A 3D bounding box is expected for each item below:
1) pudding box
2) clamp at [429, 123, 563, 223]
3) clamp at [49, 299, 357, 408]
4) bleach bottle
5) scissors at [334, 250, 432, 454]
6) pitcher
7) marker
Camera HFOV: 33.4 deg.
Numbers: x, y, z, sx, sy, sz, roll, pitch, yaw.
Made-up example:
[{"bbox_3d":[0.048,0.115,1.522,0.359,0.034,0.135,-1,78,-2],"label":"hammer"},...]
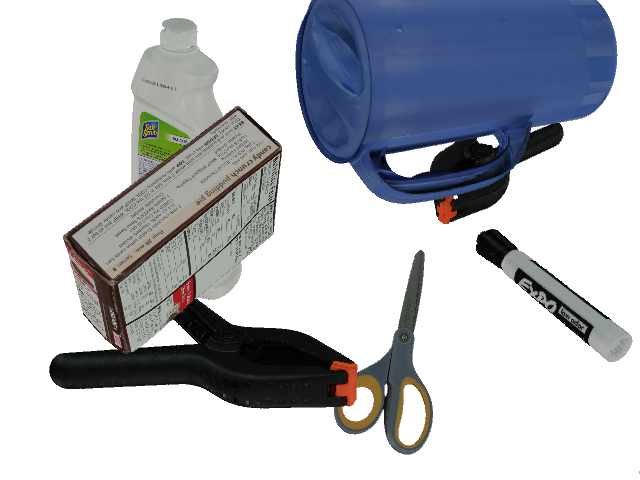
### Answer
[{"bbox_3d":[-0.071,-0.004,0.540,0.113,0.039,0.090,-42,-18,-23],"label":"pudding box"},{"bbox_3d":[0.155,-0.089,1.087,0.120,0.039,0.171,29,55,29],"label":"clamp"},{"bbox_3d":[-0.068,0.081,0.786,0.210,0.036,0.164,7,20,17],"label":"clamp"},{"bbox_3d":[-0.119,-0.072,0.953,0.103,0.251,0.068,14,33,14],"label":"bleach bottle"},{"bbox_3d":[0.057,0.098,0.973,0.096,0.202,0.016,-2,-30,-3],"label":"scissors"},{"bbox_3d":[0.113,-0.130,0.850,0.242,0.149,0.145,-8,30,-23],"label":"pitcher"},{"bbox_3d":[0.131,0.028,0.617,0.020,0.020,0.121,0,30,-36],"label":"marker"}]
